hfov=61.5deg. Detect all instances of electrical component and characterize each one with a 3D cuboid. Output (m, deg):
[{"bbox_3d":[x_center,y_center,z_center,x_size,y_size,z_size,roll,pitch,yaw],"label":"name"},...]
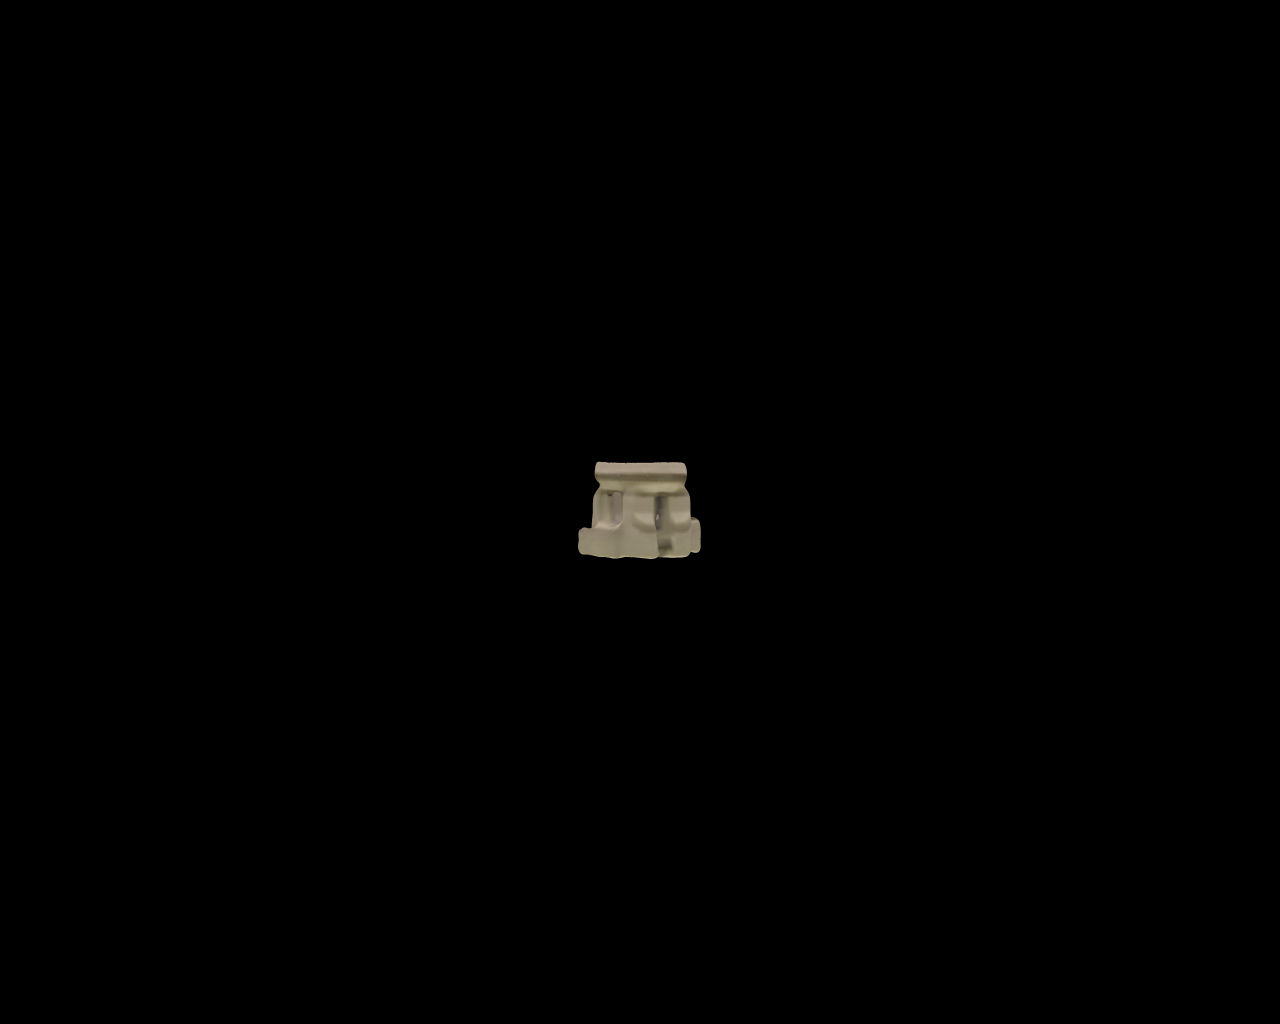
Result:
[{"bbox_3d":[0.001,-0.003,0.650,0.078,0.057,0.058,-1,3,-34],"label":"electrical component"}]
